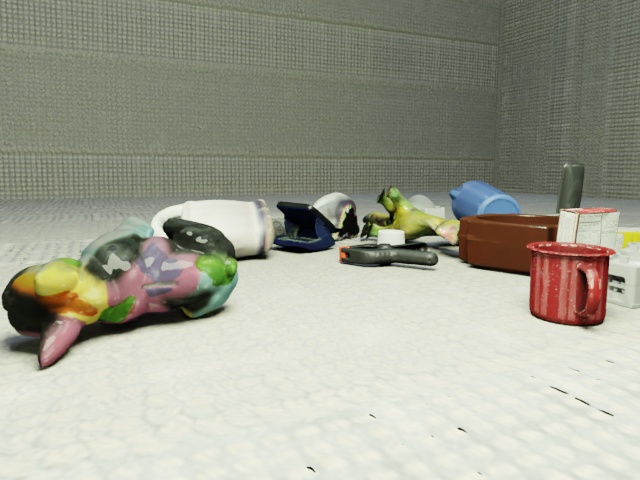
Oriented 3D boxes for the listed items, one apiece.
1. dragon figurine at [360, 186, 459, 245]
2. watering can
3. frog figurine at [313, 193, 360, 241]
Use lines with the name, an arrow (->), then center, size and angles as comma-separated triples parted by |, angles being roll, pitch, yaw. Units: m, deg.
dragon figurine -> 0.225, -0.024, 1.146 | 0.243, 0.122, 0.410 | 18, 2, 0
watering can -> -0.187, -0.006, 0.919 | 0.224, 0.102, 0.352 | -2, 20, -16
frog figurine -> 0.004, -0.062, 1.233 | 0.160, 0.120, 0.139 | 18, 35, 31
